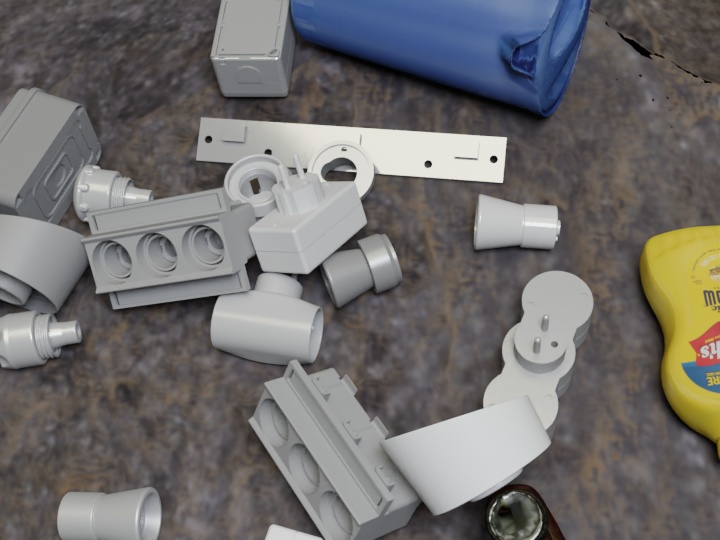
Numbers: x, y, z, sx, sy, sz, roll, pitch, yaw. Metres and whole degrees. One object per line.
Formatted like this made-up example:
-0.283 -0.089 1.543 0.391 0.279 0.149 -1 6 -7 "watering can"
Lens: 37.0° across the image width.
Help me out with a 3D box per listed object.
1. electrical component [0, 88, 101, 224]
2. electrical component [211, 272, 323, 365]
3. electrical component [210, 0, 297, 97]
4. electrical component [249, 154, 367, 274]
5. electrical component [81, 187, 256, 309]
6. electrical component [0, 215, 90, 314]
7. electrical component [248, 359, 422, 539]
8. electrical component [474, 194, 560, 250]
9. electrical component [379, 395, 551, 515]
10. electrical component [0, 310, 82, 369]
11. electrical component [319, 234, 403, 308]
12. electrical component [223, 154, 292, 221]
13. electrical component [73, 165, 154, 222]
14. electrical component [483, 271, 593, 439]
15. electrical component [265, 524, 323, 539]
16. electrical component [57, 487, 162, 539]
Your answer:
-0.275 -0.086 0.899 0.057 0.078 0.113 18 62 13 "electrical component"
-0.066 0.029 0.826 0.077 0.043 0.079 8 60 11 "electrical component"
-0.092 -0.204 0.960 0.062 0.061 0.096 1 59 7 "electrical component"
-0.044 -0.050 0.820 0.047 0.075 0.083 3 31 37 "electrical component"
-0.142 -0.018 0.829 0.121 0.078 0.063 -8 13 23 "electrical component"
-0.265 -0.009 0.841 0.099 0.099 0.064 16 68 15 "electrical component"
-0.016 0.129 0.744 0.063 0.078 0.121 -14 53 -37 "electrical component"
0.124 -0.035 0.847 0.065 0.044 0.044 4 59 3 "electrical component"
0.071 0.113 0.697 0.099 0.099 0.064 -30 83 -12 "electrical component"
-0.248 0.052 0.832 0.062 0.043 0.043 -9 58 0 "electrical component"
0.000 0.000 0.836 0.055 0.045 0.045 -20 59 -7 "electrical component"
-0.079 -0.057 0.871 0.078 0.057 0.058 -23 59 -8 "electrical component"
-0.205 -0.061 0.896 0.062 0.048 0.048 7 60 2 "electrical component"
0.128 0.058 0.770 0.052 0.073 0.138 17 62 16 "electrical component"
-0.070 0.213 0.712 0.076 0.047 0.083 13 61 13 "electrical component"
-0.177 0.173 0.752 0.065 0.044 0.044 -1 59 11 "electrical component"
